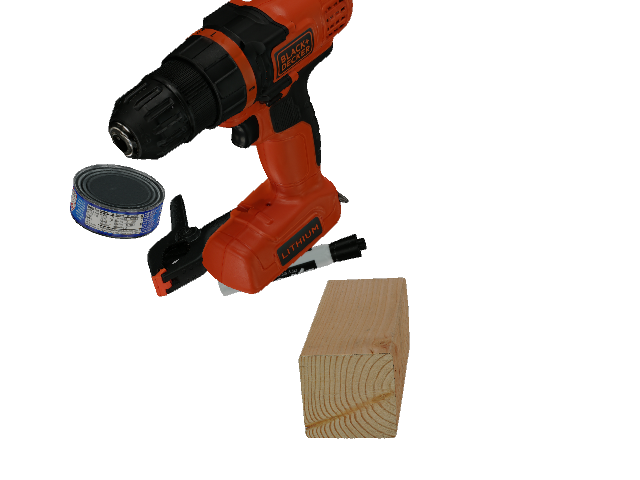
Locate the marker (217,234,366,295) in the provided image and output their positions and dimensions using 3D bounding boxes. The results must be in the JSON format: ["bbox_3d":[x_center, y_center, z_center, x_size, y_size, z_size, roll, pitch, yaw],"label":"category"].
[{"bbox_3d":[-0.022,0.019,0.848,0.121,0.020,0.020,-16,-2,6],"label":"marker"}]

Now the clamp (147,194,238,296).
[{"bbox_3d":[-0.140,0.000,1.239,0.120,0.039,0.171,-6,38,20],"label":"clamp"}]

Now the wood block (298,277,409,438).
[{"bbox_3d":[0.040,0.116,1.102,0.091,0.090,0.206,-2,18,9],"label":"wood block"}]

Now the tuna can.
[{"bbox_3d":[-0.191,-0.037,1.004,0.086,0.034,0.086,12,29,-7],"label":"tuna can"}]

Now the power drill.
[{"bbox_3d":[-0.046,-0.056,0.663,0.057,0.188,0.184,31,55,28],"label":"power drill"}]
